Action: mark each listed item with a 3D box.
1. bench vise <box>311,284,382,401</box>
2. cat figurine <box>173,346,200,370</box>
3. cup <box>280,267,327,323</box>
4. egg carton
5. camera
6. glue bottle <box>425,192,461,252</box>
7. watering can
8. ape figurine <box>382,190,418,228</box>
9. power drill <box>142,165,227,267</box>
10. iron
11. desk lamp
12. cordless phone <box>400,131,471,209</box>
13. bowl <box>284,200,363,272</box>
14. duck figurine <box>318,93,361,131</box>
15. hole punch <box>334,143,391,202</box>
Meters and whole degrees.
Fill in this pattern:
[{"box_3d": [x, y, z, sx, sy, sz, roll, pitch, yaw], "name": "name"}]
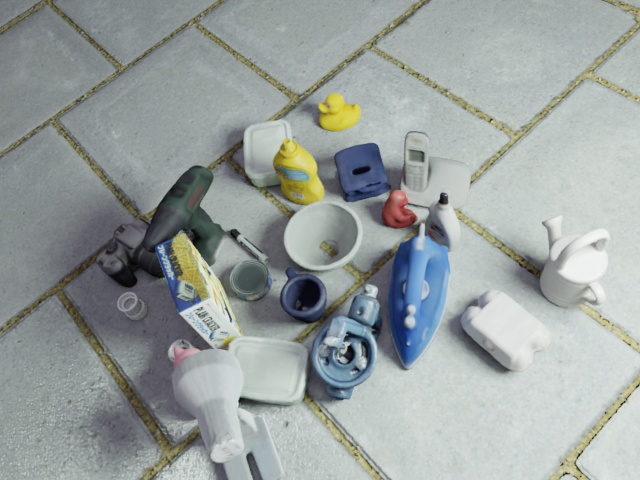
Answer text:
[{"box_3d": [0.043, 0.162, 1.025, 0.121, 0.220, 0.207, -1, 60, 11], "name": "bench vise"}, {"box_3d": [-0.235, 0.261, 1.081, 0.067, 0.118, 0.127, -19, 58, 0], "name": "cat figurine"}, {"box_3d": [-0.032, 0.117, 1.140, 0.092, 0.095, 0.117, -30, 59, -7], "name": "cup"}, {"box_3d": [0.339, 0.166, 1.055, 0.107, 0.069, 0.150, -42, 61, -14], "name": "egg carton"}, {"box_3d": [-0.395, 0.035, 1.254, 0.136, 0.101, 0.143, 29, 69, 24], "name": "camera"}, {"box_3d": [0.243, -0.044, 1.135, 0.078, 0.173, 0.037, 36, 72, 27], "name": "glue bottle"}, {"box_3d": [0.458, 0.034, 1.036, 0.101, 0.194, 0.172, -41, 61, -13], "name": "watering can"}, {"box_3d": [0.166, -0.071, 1.214, 0.076, 0.092, 0.077, -13, 58, 4], "name": "ape figurine"}, {"box_3d": [-0.275, -0.032, 1.207, 0.075, 0.209, 0.230, 10, 62, 16], "name": "power drill"}, {"box_3d": [0.181, 0.101, 1.081, 0.118, 0.142, 0.258, 5, 61, 14], "name": "iron"}, {"box_3d": [-0.156, 0.312, 0.980, 0.118, 0.214, 0.203, -26, 59, -5], "name": "desk lamp"}, {"box_3d": [0.239, -0.149, 1.191, 0.147, 0.185, 0.094, 7, 62, 15], "name": "cordless phone"}, {"box_3d": [0.011, 0.004, 1.209, 0.167, 0.075, 0.167, -5, 59, 8], "name": "bowl"}, {"box_3d": [0.044, -0.318, 1.386, 0.104, 0.086, 0.077, -8, 59, 6], "name": "duck figurine"}, {"box_3d": [0.094, -0.151, 1.275, 0.108, 0.091, 0.101, -15, 58, 2], "name": "hole punch"}]
